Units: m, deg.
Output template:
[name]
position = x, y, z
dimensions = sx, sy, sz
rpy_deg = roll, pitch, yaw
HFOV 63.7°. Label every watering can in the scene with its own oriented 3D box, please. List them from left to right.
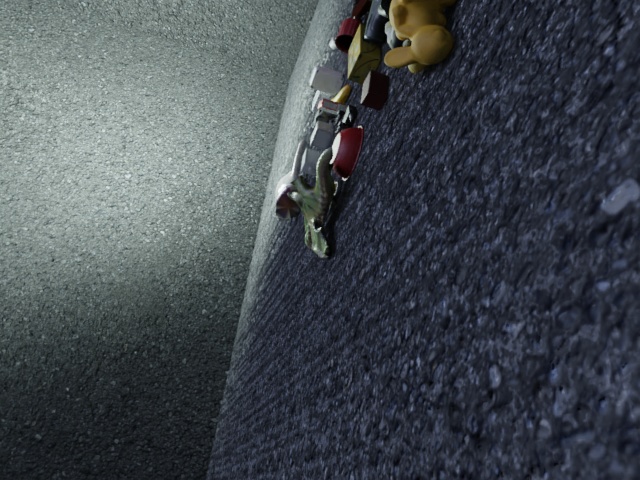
[watering can]
position = -0.117, -0.226, 2.107
dimensions = 0.228, 0.104, 0.342
rpy_deg = -103, 31, -64

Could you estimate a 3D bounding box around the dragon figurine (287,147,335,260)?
[dragon figurine]
position = 0.004, -0.070, 1.399
dimensions = 0.405, 0.122, 0.245
rpy_deg = 127, 130, -73
